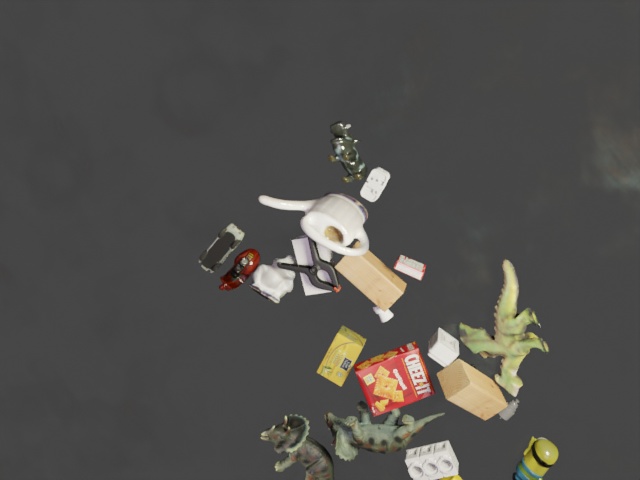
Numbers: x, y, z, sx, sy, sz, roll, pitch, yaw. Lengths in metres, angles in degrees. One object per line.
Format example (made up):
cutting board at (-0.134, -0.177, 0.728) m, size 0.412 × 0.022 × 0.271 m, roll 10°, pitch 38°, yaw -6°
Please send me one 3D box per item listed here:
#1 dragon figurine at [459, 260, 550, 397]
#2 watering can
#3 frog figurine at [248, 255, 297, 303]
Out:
dragon figurine at (0.528, 0.270, 1.529) m, size 0.241 × 0.123 × 0.409 m, roll -22°, pitch 94°, yaw 28°
watering can at (0.005, -0.077, 1.538) m, size 0.349 × 0.229 × 0.102 m, roll 32°, pitch 128°, yaw 7°
frog figurine at (-0.146, 0.117, 1.701) m, size 0.138 × 0.120 × 0.161 m, roll 27°, pitch 73°, yaw 17°
